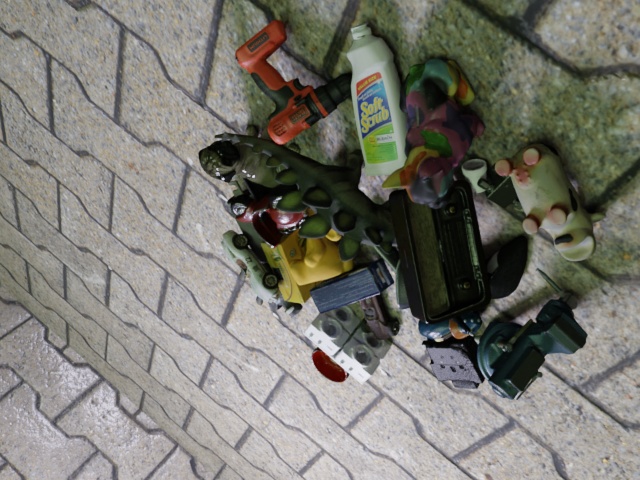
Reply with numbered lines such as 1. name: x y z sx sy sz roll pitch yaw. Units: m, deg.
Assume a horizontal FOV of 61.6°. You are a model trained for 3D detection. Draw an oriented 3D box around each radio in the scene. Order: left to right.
1. radio: 0.205 0.016 0.917 0.073 0.131 0.229 -168 65 -76

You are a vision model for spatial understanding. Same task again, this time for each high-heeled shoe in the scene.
1. high-heeled shoe: 0.290 0.062 1.027 0.248 0.086 0.145 -63 38 26

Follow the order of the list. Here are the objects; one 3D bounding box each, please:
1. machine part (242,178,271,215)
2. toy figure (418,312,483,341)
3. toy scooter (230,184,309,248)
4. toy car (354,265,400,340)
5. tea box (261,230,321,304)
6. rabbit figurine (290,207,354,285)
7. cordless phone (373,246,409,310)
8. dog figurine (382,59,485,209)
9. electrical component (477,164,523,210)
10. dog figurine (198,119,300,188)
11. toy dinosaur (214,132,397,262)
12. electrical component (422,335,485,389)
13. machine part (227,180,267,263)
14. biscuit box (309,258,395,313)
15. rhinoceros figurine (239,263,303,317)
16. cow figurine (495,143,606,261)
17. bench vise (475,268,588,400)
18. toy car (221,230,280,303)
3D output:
1. machine part: -0.139 -0.116 1.210 0.139 0.084 0.039 61 157 -2
2. toy figure: 0.274 0.173 1.111 0.154 0.058 0.064 -15 89 49
3. toy scooter: -0.091 -0.045 1.124 0.184 0.075 0.135 -10 119 32
4. toy car: 0.115 0.146 1.227 0.089 0.053 0.201 3 125 41
5. tea box: -0.060 0.053 1.258 0.068 0.098 0.169 4 127 38
6. rabbit figurine: -0.002 -0.004 1.158 0.162 0.122 0.173 -19 91 43
7. cordless phone: 0.140 0.036 1.050 0.089 0.146 0.184 -44 86 19
8. dog figurine: 0.162 -0.157 0.815 0.109 0.219 0.191 -10 116 40
9. electrical component: 0.309 -0.086 0.883 0.094 0.021 0.063 28 128 -15
10. dog figurine: -0.144 -0.144 1.096 0.172 0.190 0.121 52 139 -10
11. toy dinosaur: 0.026 -0.085 1.000 0.472 0.198 0.105 35 135 9
12. electrical component: 0.299 0.260 1.164 0.115 0.058 0.134 -12 114 46
13. machine part: -0.150 -0.033 1.277 0.079 0.079 0.243 -5 118 41
14. biscuit box: 0.064 0.101 1.163 0.203 0.059 0.062 -25 92 46
15. rhinoceros figurine: -0.120 0.116 1.386 0.112 0.073 0.190 -35 96 38
16. cow figurine: 0.360 -0.057 0.824 0.085 0.127 0.195 -28 88 48
17. bench vise: 0.361 0.178 0.984 0.129 0.223 0.240 30 172 -7
18. toy car: -0.161 0.063 1.254 0.202 0.056 0.073 53 157 9
